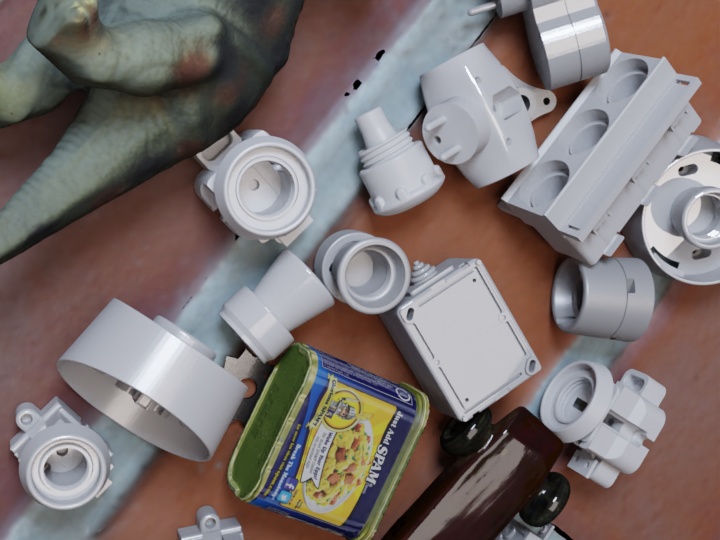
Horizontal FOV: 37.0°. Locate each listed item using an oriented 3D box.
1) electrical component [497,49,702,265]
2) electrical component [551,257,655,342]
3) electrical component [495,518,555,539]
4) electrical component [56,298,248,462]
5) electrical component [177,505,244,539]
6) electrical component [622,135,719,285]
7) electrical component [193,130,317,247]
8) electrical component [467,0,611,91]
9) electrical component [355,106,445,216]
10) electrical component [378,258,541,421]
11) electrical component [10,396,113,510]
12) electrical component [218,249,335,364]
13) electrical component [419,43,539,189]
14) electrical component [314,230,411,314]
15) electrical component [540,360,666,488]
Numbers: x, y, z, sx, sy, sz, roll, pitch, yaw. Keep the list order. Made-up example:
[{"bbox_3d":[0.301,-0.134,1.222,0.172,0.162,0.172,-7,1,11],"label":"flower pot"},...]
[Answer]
[{"bbox_3d":[0.155,-0.069,0.675,0.063,0.079,0.121,41,83,-34],"label":"electrical component"},{"bbox_3d":[0.156,0.018,0.698,0.047,0.055,0.055,5,96,-16],"label":"electrical component"},{"bbox_3d":[0.116,0.201,0.715,0.055,0.048,0.066,36,85,-12],"label":"electrical component"},{"bbox_3d":[-0.113,0.062,0.591,0.099,0.099,0.064,37,79,-20],"label":"electrical component"},{"bbox_3d":[-0.083,0.181,0.638,0.048,0.055,0.066,-8,100,-18],"label":"electrical component"},{"bbox_3d":[0.225,-0.039,0.720,0.099,0.064,0.099,-1,102,-5],"label":"electrical component"},{"bbox_3d":[-0.058,-0.048,0.613,0.058,0.057,0.078,-45,109,-8],"label":"electrical component"},{"bbox_3d":[0.098,-0.175,0.651,0.074,0.052,0.138,-17,104,2],"label":"electrical component"},{"bbox_3d":[0.018,-0.067,0.644,0.048,0.048,0.062,-30,99,-13],"label":"electrical component"},{"bbox_3d":[0.055,0.036,0.665,0.062,0.061,0.096,-33,99,-12],"label":"electrical component"},{"bbox_3d":[-0.165,0.104,0.599,0.048,0.055,0.066,-45,109,-8],"label":"electrical component"},{"bbox_3d":[-0.049,0.022,0.633,0.055,0.045,0.045,-43,108,-8],"label":"electrical component"},{"bbox_3d":[0.063,-0.086,0.639,0.079,0.043,0.077,-35,100,-49],"label":"electrical component"},{"bbox_3d":[0.000,0.000,0.641,0.045,0.055,0.045,-3,99,-18],"label":"electrical component"},{"bbox_3d":[0.157,0.095,0.707,0.057,0.058,0.078,33,87,-23],"label":"electrical component"}]
